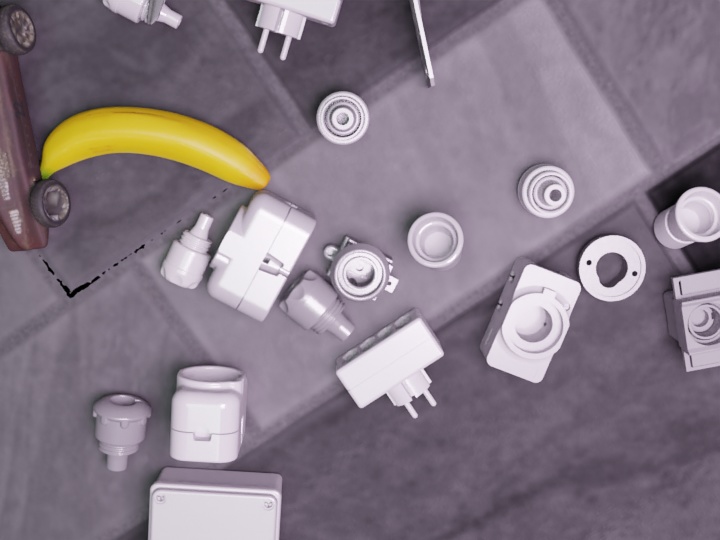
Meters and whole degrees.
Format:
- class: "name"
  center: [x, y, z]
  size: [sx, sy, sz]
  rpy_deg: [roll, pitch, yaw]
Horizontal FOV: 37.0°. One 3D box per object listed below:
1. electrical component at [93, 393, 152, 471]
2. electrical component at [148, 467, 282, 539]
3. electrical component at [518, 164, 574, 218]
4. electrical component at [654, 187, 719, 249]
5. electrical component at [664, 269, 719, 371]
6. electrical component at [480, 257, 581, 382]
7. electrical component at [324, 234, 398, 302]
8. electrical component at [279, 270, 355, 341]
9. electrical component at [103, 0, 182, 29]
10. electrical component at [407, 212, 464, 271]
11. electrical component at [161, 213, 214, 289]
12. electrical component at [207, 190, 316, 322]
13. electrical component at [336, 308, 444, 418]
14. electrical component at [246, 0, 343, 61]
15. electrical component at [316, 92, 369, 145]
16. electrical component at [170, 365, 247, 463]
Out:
- class: "electrical component"
  center: [-0.203, 0.138, 0.908]
  size: [0.048, 0.048, 0.062]
  rpy_deg: [9, 105, -2]
- class: "electrical component"
  center: [-0.123, 0.229, 0.916]
  size: [0.109, 0.056, 0.108]
  rpy_deg: [4, 99, -1]
- class: "electrical component"
  center: [0.153, -0.063, 0.872]
  size: [0.043, 0.062, 0.043]
  rpy_deg: [0, 99, -1]
- class: "electrical component"
  center: [0.266, -0.039, 0.875]
  size: [0.044, 0.065, 0.044]
  rpy_deg: [1, 81, -5]
- class: "electrical component"
  center: [0.320, 0.031, 0.888]
  size: [0.121, 0.063, 0.078]
  rpy_deg: [-11, 99, 1]
- class: "electrical component"
  center: [0.141, 0.041, 0.891]
  size: [0.050, 0.055, 0.089]
  rpy_deg: [21, 98, -4]
- class: "electrical component"
  center: [0.000, 0.000, 0.883]
  size: [0.066, 0.055, 0.048]
  rpy_deg: [27, 97, -5]
- class: "electrical component"
  center: [-0.033, 0.033, 0.894]
  size: [0.062, 0.043, 0.043]
  rpy_deg: [41, 96, -8]
- class: "electrical component"
  center: [-0.172, -0.212, 0.859]
  size: [0.061, 0.035, 0.035]
  rpy_deg: [27, 97, -7]
- class: "electrical component"
  center: [0.064, -0.020, 0.876]
  size: [0.044, 0.065, 0.044]
  rpy_deg: [-1, 83, 9]
- class: "electrical component"
  center: [-0.139, -0.017, 0.889]
  size: [0.035, 0.035, 0.061]
  rpy_deg: [25, 95, -4]
- class: "electrical component"
  center: [-0.084, -0.014, 0.879]
  size: [0.059, 0.053, 0.095]
  rpy_deg: [28, 97, -8]
- class: "electrical component"
  center: [0.034, 0.088, 0.901]
  size: [0.083, 0.047, 0.075]
  rpy_deg: [-33, 98, 4]
- class: "electrical component"
  center: [-0.060, -0.206, 0.854]
  size: [0.083, 0.047, 0.075]
  rpy_deg: [17, 99, -3]
- class: "electrical component"
  center: [-0.014, -0.121, 0.861]
  size: [0.043, 0.062, 0.043]
  rpy_deg: [0, 99, -1]
- class: "electrical component"
  center: [-0.122, 0.113, 0.879]
  size: [0.054, 0.095, 0.059]
  rpy_deg: [4, 99, -1]
